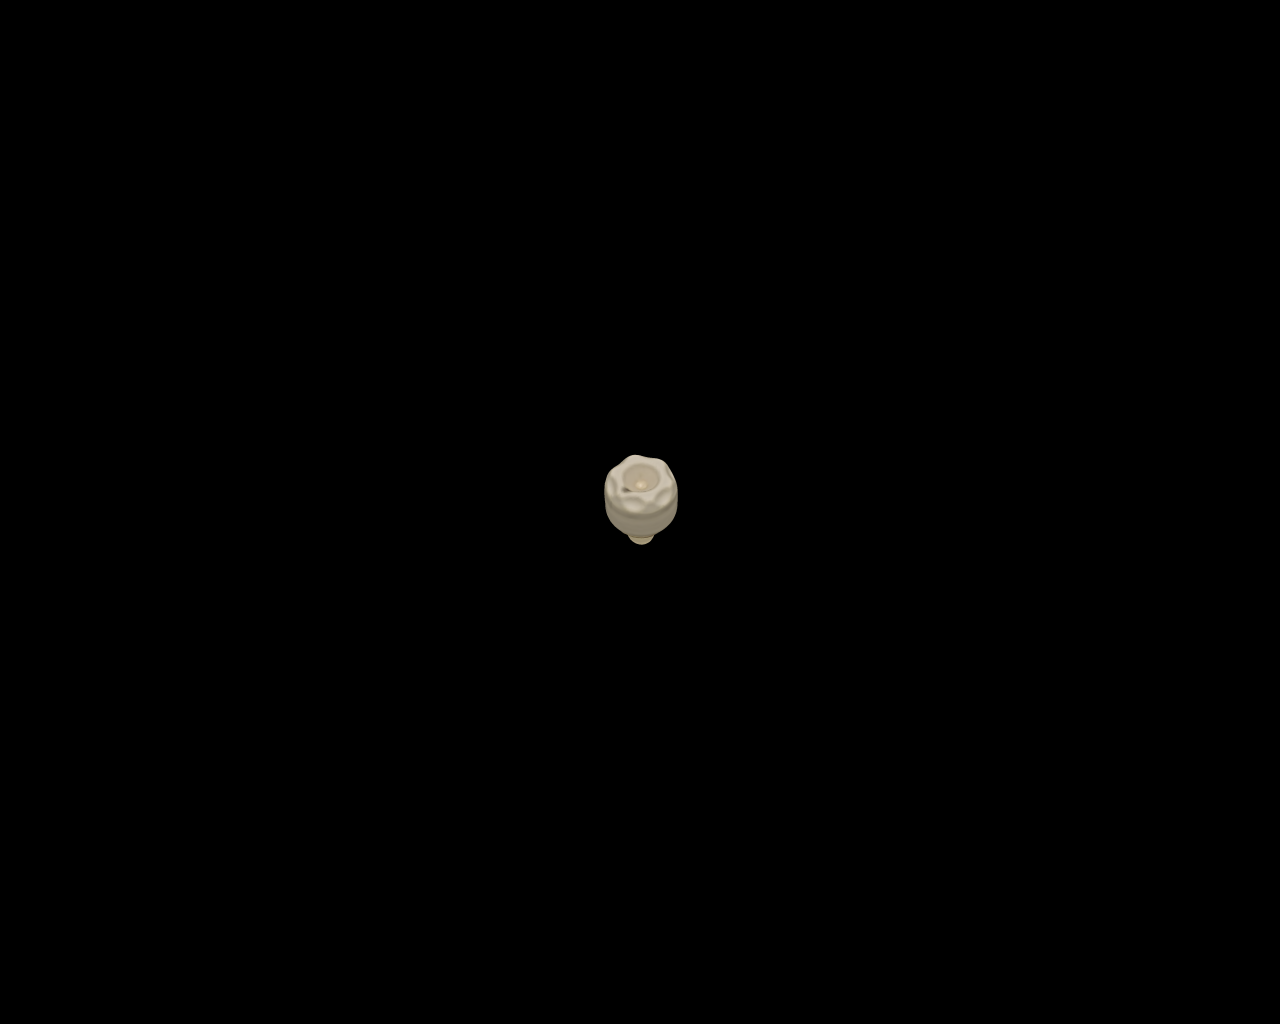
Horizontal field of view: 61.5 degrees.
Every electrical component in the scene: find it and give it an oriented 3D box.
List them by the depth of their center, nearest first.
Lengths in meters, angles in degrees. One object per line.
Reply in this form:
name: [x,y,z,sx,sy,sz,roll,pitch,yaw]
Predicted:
electrical component: [0.001,-0.003,0.650,0.043,0.043,0.062,0,-37,0]
